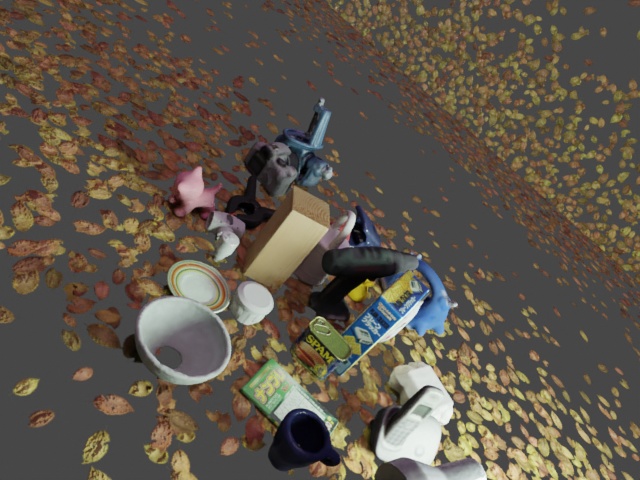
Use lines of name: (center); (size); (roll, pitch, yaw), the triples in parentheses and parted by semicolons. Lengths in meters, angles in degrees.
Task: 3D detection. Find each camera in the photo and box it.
camera: (-0.104, -0.203, 1.537); (0.137, 0.100, 0.143); (-14, 60, -52)

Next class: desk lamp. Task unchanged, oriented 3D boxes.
desk lamp: (0.157, 0.427, 0.930); (0.204, 0.213, 0.117); (8, 44, -40)

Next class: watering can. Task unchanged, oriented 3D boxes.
watering can: (0.012, 0.006, 1.313); (0.173, 0.193, 0.100); (18, 38, -31)

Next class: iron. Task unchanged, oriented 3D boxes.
iron: (0.247, 0.115, 1.471); (0.119, 0.141, 0.257); (5, 46, -42)

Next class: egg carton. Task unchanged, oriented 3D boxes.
egg carton: (0.220, 0.336, 1.241); (0.108, 0.069, 0.150); (-1, 50, -46)

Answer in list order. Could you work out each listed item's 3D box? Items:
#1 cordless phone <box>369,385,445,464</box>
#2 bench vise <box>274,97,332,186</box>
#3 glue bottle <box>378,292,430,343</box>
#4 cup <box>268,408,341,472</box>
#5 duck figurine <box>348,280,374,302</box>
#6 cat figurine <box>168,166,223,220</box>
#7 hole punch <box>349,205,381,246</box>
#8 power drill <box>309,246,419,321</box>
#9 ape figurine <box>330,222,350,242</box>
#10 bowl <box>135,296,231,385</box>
cordless phone: (0.193, 0.350, 1.088); (0.148, 0.185, 0.094); (21, 36, -27)
bench vise: (-0.013, -0.272, 1.604); (0.207, 0.219, 0.122); (44, 32, 7)
glue bottle: (0.194, 0.171, 1.318); (0.037, 0.173, 0.078); (50, 34, 17)
cup: (-0.032, 0.347, 0.945); (0.118, 0.095, 0.092); (38, 32, -3)
duck figurine: (0.101, 0.088, 1.407); (0.078, 0.086, 0.104); (14, 40, -35)
cat figurine: (-0.269, -0.107, 1.235); (0.128, 0.117, 0.067); (1, 49, -45)
hole punch: (0.123, -0.029, 1.567); (0.101, 0.091, 0.108); (17, 38, -32)
power drill: (0.081, 0.089, 1.270); (0.230, 0.208, 0.075); (11, 42, -38)
ape figurine: (0.051, -0.021, 1.482); (0.076, 0.092, 0.078); (31, 33, -13)
bowl: (-0.238, 0.179, 0.958); (0.168, 0.074, 0.167); (27, 34, -20)
